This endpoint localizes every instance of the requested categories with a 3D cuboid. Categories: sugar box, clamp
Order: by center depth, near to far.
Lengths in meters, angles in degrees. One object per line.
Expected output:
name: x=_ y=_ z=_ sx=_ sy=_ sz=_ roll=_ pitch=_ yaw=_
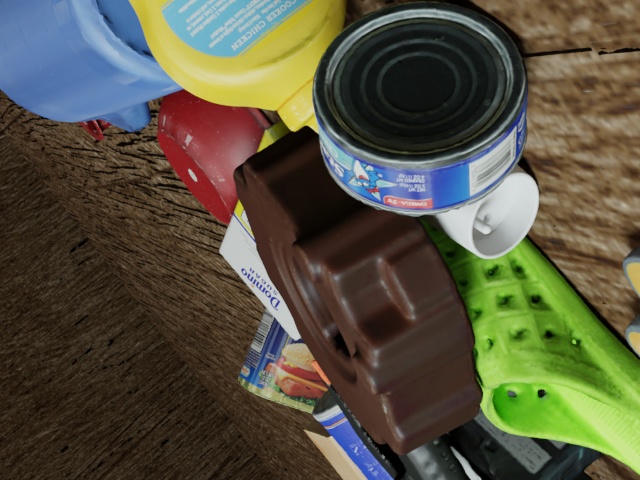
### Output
clamp: x=0.069 y=0.152 z=0.662 sx=0.210 sy=0.036 sz=0.165 roll=50 pitch=163 yaw=8
sugar box: x=-0.011 y=-0.006 z=0.720 sx=0.093 sy=0.048 sz=0.176 roll=49 pitch=155 yaw=10

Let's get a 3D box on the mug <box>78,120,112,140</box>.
mug: x=-0.181 y=-0.150 z=0.871 sx=0.093 sy=0.081 sz=0.117 roll=37 pitch=161 yaw=43

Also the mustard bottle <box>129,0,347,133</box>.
mustard bottle: x=-0.044 y=-0.121 z=0.494 sx=0.191 sy=0.096 sz=0.058 roll=51 pitch=166 yaw=-3

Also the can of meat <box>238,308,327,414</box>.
can of meat: x=-0.008 y=0.095 z=0.875 sx=0.102 sy=0.084 sz=0.058 roll=23 pitch=178 yaw=-27

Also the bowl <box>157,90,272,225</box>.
bowl: x=-0.077 y=-0.064 z=0.827 sx=0.162 sy=0.055 sz=0.162 roll=47 pitch=165 yaw=16

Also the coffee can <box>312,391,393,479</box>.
coffee can: x=0.077 y=0.151 z=0.799 sx=0.140 sy=0.102 sz=0.103 roll=51 pitch=166 yaw=-2

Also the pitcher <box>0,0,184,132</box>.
pitcher: x=-0.130 y=-0.149 z=0.639 sx=0.149 sy=0.145 sz=0.243 roll=13 pitch=178 yaw=-26

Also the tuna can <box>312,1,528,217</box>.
tuna can: x=0.040 y=-0.054 z=0.427 sx=0.086 sy=0.086 sz=0.034 roll=43 pitch=163 yaw=28

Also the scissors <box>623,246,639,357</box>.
scissors: x=0.185 y=0.054 z=0.398 sx=0.096 sy=0.016 sz=0.202 roll=57 pitch=164 yaw=-26

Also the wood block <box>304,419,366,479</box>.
wood block: x=0.091 y=0.229 z=0.985 sx=0.206 sy=0.090 sz=0.091 roll=52 pitch=166 yaw=-6
